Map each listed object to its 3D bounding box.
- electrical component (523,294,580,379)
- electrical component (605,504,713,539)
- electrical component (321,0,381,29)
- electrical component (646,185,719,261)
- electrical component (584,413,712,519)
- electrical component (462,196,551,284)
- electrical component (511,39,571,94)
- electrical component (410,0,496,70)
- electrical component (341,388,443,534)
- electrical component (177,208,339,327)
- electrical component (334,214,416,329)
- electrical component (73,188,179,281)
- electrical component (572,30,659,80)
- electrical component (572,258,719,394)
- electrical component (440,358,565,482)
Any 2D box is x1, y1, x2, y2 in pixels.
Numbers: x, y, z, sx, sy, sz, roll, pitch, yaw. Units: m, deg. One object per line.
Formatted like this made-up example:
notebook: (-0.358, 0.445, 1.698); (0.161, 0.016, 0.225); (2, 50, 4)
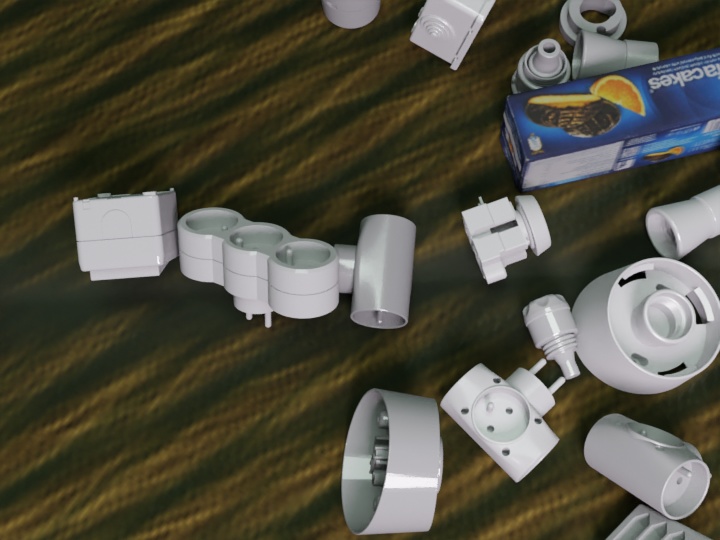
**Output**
electrical component: (0.145, 0.050, 0.794); (0.035, 0.035, 0.061); (-18, 72, -5)
electrical component: (0.214, 0.208, 0.713); (0.047, 0.083, 0.075); (-41, 111, -13)
electrical component: (-0.008, -0.237, 0.905); (0.055, 0.047, 0.055); (-1, 68, 2)
electrical component: (0.258, -0.039, 0.822); (0.065, 0.044, 0.044); (-23, 69, -12)
electrical component: (0.209, 0.135, 0.743); (0.079, 0.077, 0.044); (11, 101, -33)
electrical component: (0.112, -0.028, 0.820); (0.055, 0.048, 0.066); (-20, 68, 2)
electrical component: (0.148, -0.161, 0.862); (0.048, 0.062, 0.048); (-1, 69, 2)
electrical component: (0.086, -0.225, 0.871); (0.048, 0.099, 0.099); (29, 72, -1)
electrical component: (0.022, 0.131, 0.735); (0.064, 0.099, 0.099); (4, 68, -3)
electrical component: (-0.076, 0.008, 0.802); (0.138, 0.073, 0.052); (20, 33, 30)
electrical component: (0.000, 0.000, 0.813); (0.079, 0.043, 0.077); (5, 69, 4)
electrical component: (-0.172, -0.028, 0.812); (0.062, 0.096, 0.061); (-4, 96, 0)
electrical component: (0.210, -0.170, 0.876); (0.065, 0.044, 0.044); (5, 69, -1)
electrical component: (0.213, 0.040, 0.792); (0.099, 0.064, 0.099); (3, 74, -10)
electrical component: (0.112, 0.097, 0.771); (0.079, 0.044, 0.077); (-41, 73, -13)
